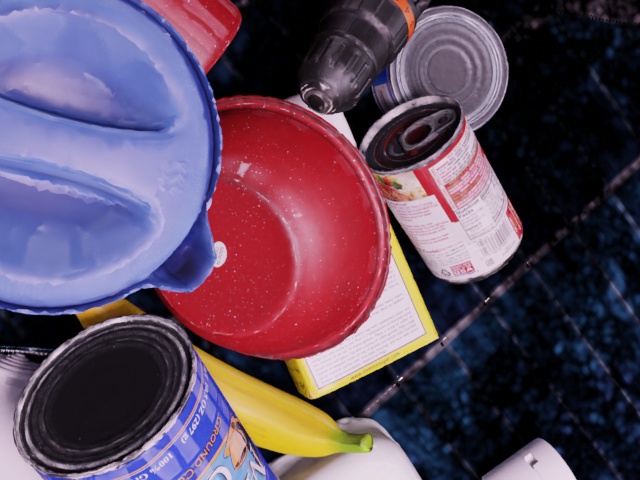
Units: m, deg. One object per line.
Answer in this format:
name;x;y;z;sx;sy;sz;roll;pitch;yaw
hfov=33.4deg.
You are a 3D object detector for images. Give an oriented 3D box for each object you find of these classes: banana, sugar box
banana;-0.064;0.083;0.641;0.197;0.070;0.037;28;50;-9
sugar box;-0.004;0.001;0.666;0.093;0.048;0.176;-25;95;-15

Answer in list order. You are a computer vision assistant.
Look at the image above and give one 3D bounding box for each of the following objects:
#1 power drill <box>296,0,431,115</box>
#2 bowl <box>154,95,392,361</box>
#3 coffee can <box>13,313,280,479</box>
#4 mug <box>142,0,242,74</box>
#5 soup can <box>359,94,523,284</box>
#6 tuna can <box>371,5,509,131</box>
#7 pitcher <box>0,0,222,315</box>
power drill;-0.015;-0.182;0.622;0.187;0.057;0.184;41;52;-15
bowl;-0.044;0.002;0.601;0.162;0.055;0.162;7;109;21
coffee can;-0.088;0.124;0.586;0.102;0.103;0.140;-36;131;-13
mug;-0.096;-0.134;0.618;0.081;0.093;0.117;40;44;-20
soup can;0.077;-0.030;0.660;0.068;0.069;0.102;-43;125;-11
tuna can;0.078;-0.108;0.692;0.086;0.034;0.086;-1;92;-17
pitcher;-0.143;-0.048;0.518;0.144;0.243;0.149;-6;94;-17
